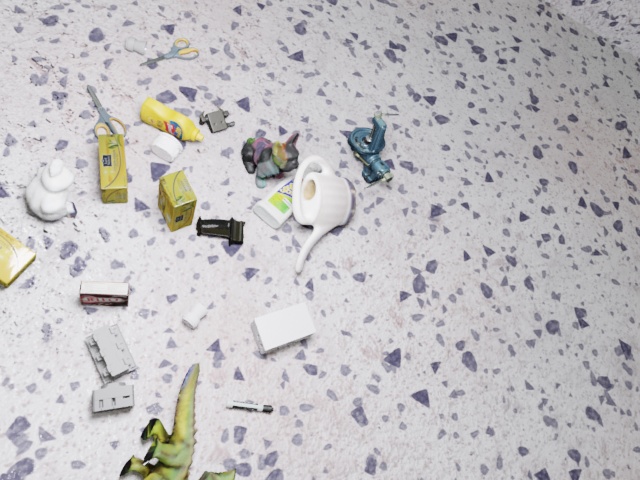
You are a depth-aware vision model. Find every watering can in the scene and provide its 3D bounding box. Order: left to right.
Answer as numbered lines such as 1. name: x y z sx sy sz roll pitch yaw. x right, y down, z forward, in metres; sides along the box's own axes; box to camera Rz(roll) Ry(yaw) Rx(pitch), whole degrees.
1. watering can: 0.005 -0.078 1.542 0.224 0.104 0.348 4 88 -42

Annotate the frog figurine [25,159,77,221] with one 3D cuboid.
1. frog figurine: -0.682 -0.128 1.300 0.123 0.156 0.139 -6 70 -21

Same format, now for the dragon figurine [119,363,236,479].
1. dragon figurine: -0.303 0.522 1.183 0.240 0.121 0.418 39 60 -19
